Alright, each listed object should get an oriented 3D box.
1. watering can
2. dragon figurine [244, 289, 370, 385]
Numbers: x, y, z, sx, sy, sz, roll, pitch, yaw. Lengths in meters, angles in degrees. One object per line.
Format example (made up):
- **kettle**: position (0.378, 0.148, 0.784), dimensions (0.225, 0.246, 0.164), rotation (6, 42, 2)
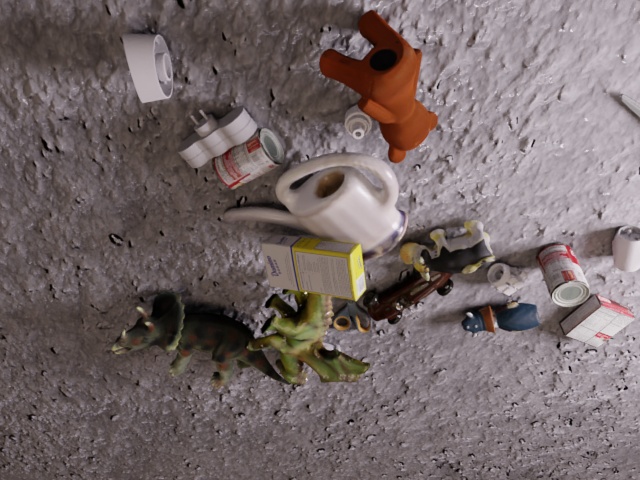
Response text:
- **watering can**: position (0.003, -0.046, 0.907), dimensions (0.344, 0.106, 0.221), rotation (-20, 131, 40)
- **dragon figurine**: position (0.000, 0.199, 1.054), dimensions (0.241, 0.125, 0.403), rotation (38, 135, -12)
